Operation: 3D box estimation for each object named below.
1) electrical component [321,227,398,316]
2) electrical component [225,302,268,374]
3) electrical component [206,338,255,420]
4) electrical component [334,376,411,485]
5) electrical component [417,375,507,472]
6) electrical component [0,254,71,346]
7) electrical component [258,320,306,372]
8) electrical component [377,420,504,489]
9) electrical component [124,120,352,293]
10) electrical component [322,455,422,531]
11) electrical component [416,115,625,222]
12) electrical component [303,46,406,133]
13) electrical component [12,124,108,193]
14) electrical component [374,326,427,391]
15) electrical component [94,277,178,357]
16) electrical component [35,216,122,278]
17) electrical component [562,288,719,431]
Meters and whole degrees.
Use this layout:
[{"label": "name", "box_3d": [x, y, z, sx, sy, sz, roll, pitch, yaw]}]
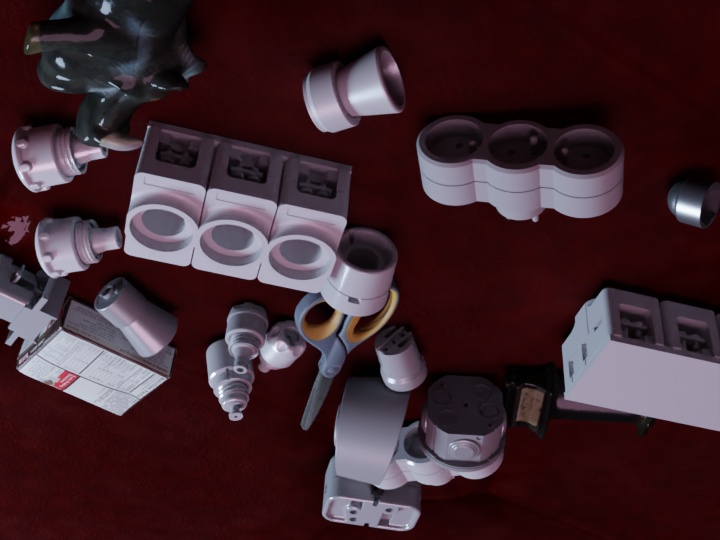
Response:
[{"label": "electrical component", "box_3d": [0.000, 0.000, 0.833, 0.055, 0.055, 0.047, 10, 136, -7]}, {"label": "electrical component", "box_3d": [-0.097, 0.059, 0.905, 0.035, 0.061, 0.035, 2, 140, 2]}, {"label": "electrical component", "box_3d": [-0.112, 0.096, 0.942, 0.040, 0.078, 0.040, -8, 140, -6]}, {"label": "electrical component", "box_3d": [0.011, 0.142, 0.969, 0.064, 0.099, 0.099, 7, 140, 7]}, {"label": "electrical component", "box_3d": [0.093, 0.137, 0.968, 0.080, 0.080, 0.051, 3, 134, 2]}, {"label": "electrical component", "box_3d": [-0.283, 0.022, 0.893, 0.064, 0.042, 0.081, 29, 133, -22]}, {"label": "electrical component", "box_3d": [-0.072, 0.071, 0.938, 0.035, 0.035, 0.061, 21, 139, -19]}, {"label": "electrical component", "box_3d": [0.072, 0.185, 1.046, 0.138, 0.052, 0.073, -10, 138, 16]}, {"label": "electrical component", "box_3d": [-0.090, -0.041, 0.786, 0.150, 0.061, 0.089, 12, 139, -9]}, {"label": "electrical component", "box_3d": [0.013, 0.221, 1.088, 0.095, 0.059, 0.053, 10, 140, -6]}, {"label": "electrical component", "box_3d": [0.110, -0.059, 0.739, 0.138, 0.052, 0.073, 7, 141, 17]}, {"label": "electrical component", "box_3d": [-0.004, -0.117, 0.702, 0.055, 0.045, 0.045, -14, 137, 21]}, {"label": "electrical component", "box_3d": [-0.211, -0.083, 0.762, 0.062, 0.048, 0.048, -10, 138, 6]}, {"label": "electrical component", "box_3d": [0.034, 0.076, 0.931, 0.040, 0.040, 0.046, -7, 133, 13]}, {"label": "electrical component", "box_3d": [-0.191, 0.037, 0.904, 0.044, 0.044, 0.065, -22, 129, 27]}, {"label": "electrical component", "box_3d": [-0.217, -0.021, 0.835, 0.062, 0.048, 0.048, -9, 139, 5]}, {"label": "electrical component", "box_3d": [0.254, 0.073, 0.890, 0.150, 0.061, 0.089, 12, 139, -10]}]
